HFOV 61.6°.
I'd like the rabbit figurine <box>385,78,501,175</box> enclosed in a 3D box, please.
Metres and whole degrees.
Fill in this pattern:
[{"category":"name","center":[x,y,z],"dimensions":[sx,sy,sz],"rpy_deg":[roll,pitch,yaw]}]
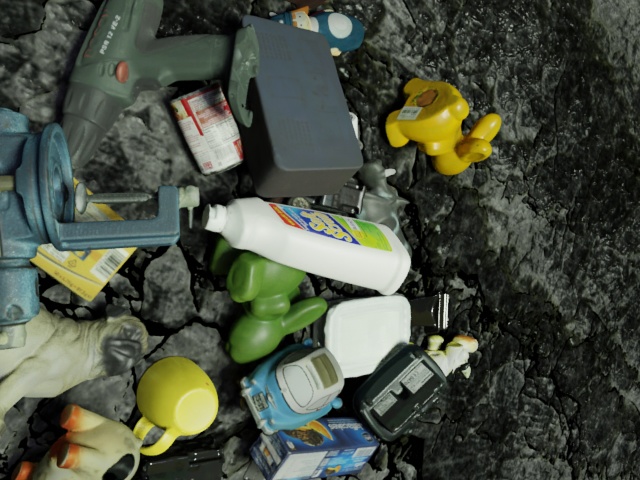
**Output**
[{"category":"rabbit figurine","center":[0.215,-0.177,0.895],"dimensions":[0.173,0.163,0.122],"rpy_deg":[55,50,-44]}]

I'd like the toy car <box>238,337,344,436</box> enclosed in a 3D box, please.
[{"category":"toy car","center":[-0.025,0.186,0.715],"dimensions":[0.161,0.103,0.109],"rpy_deg":[-2,61,-58]}]

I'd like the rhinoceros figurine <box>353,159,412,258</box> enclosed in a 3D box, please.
[{"category":"rhinoceros figurine","center":[0.098,-0.033,0.853],"dimensions":[0.112,0.073,0.190],"rpy_deg":[-29,109,-29]}]

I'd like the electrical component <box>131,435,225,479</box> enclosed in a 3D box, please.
[{"category":"electrical component","center":[-0.192,0.320,0.682],"dimensions":[0.134,0.058,0.114],"rpy_deg":[2,89,-35]}]

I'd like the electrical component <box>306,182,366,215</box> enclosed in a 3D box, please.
[{"category":"electrical component","center":[-0.001,-0.070,0.783],"dimensions":[0.119,0.075,0.047],"rpy_deg":[13,86,-32]}]

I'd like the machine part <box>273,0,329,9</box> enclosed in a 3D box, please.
[{"category":"machine part","center":[-0.030,-0.419,0.753],"dimensions":[0.179,0.056,0.179],"rpy_deg":[-3,96,-35]}]

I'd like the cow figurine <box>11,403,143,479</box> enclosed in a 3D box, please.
[{"category":"cow figurine","center":[-0.265,0.275,0.586],"dimensions":[0.127,0.086,0.195],"rpy_deg":[31,107,-33]}]

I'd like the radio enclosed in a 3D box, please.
[{"category":"radio","center":[-0.036,-0.170,0.695],"dimensions":[0.131,0.073,0.229],"rpy_deg":[-2,68,-32]}]

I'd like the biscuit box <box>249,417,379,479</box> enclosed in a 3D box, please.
[{"category":"biscuit box","center":[-0.002,0.300,0.779],"dimensions":[0.202,0.063,0.059],"rpy_deg":[19,109,-46]}]

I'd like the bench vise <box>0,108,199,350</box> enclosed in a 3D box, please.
[{"category":"bench vise","center":[-0.234,-0.013,0.500],"dimensions":[0.241,0.129,0.223],"rpy_deg":[-4,76,-15]}]

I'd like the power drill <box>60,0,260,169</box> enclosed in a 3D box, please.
[{"category":"power drill","center":[-0.177,-0.175,0.605],"dimensions":[0.086,0.207,0.232],"rpy_deg":[53,44,-73]}]

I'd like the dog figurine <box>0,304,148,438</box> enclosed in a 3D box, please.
[{"category":"dog figurine","center":[-0.298,0.096,0.584],"dimensions":[0.190,0.121,0.172],"rpy_deg":[-32,113,-44]}]

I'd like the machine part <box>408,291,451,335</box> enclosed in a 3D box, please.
[{"category":"machine part","center":[0.178,0.127,0.939],"dimensions":[0.139,0.039,0.084],"rpy_deg":[7,95,-36]}]

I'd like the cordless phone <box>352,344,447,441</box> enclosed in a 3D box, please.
[{"category":"cordless phone","center":[0.140,0.263,0.862],"dimensions":[0.146,0.089,0.184],"rpy_deg":[-41,144,-11]}]

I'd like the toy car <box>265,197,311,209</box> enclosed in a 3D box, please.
[{"category":"toy car","center":[-0.002,-0.002,0.773],"dimensions":[0.202,0.089,0.053],"rpy_deg":[31,60,-33]}]

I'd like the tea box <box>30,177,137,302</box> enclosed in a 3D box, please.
[{"category":"tea box","center":[-0.293,-0.021,0.585],"dimensions":[0.169,0.068,0.098],"rpy_deg":[47,67,-25]}]

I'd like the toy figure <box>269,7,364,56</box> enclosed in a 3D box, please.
[{"category":"toy figure","center":[-0.009,-0.303,0.776],"dimensions":[0.154,0.057,0.064],"rpy_deg":[-8,60,-33]}]

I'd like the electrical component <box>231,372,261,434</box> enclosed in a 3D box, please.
[{"category":"electrical component","center":[-0.079,0.222,0.761],"dimensions":[0.078,0.045,0.102],"rpy_deg":[-38,113,-25]}]

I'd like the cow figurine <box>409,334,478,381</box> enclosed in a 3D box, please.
[{"category":"cow figurine","center":[0.213,0.221,0.949],"dimensions":[0.167,0.068,0.098],"rpy_deg":[-5,101,-31]}]

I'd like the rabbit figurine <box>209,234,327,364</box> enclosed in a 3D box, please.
[{"category":"rabbit figurine","center":[-0.079,0.082,0.733],"dimensions":[0.159,0.121,0.170],"rpy_deg":[-3,113,-41]}]
